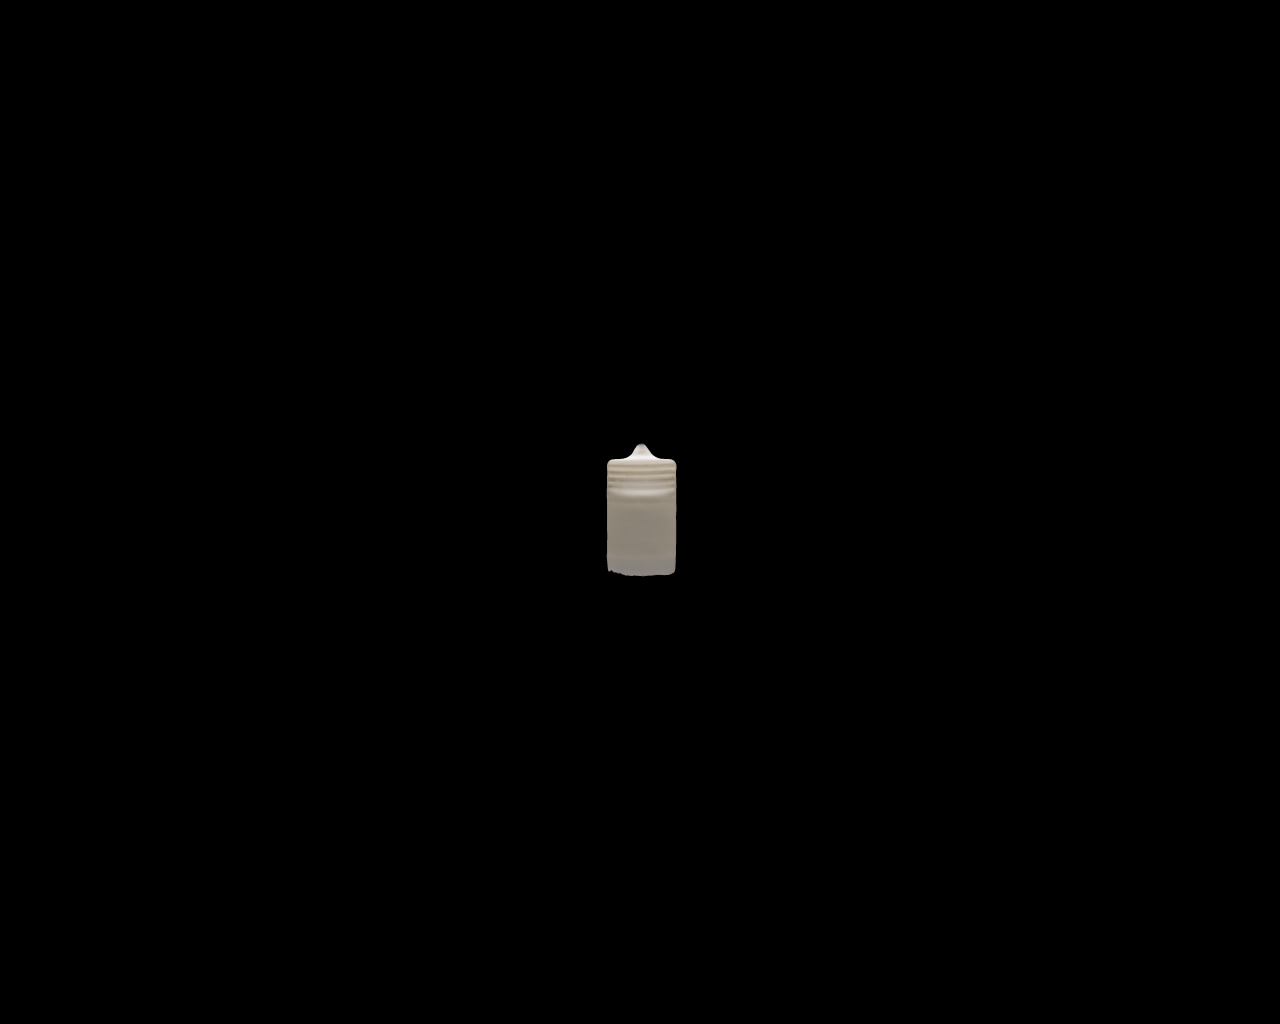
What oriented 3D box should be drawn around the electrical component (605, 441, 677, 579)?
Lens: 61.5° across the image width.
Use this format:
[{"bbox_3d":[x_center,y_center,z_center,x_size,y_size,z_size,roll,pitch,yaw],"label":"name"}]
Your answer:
[{"bbox_3d":[0.001,-0.003,0.650,0.043,0.081,0.043,0,4,0],"label":"electrical component"}]
